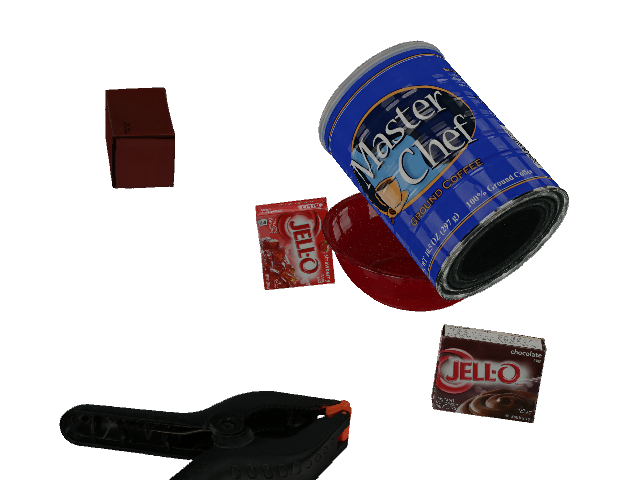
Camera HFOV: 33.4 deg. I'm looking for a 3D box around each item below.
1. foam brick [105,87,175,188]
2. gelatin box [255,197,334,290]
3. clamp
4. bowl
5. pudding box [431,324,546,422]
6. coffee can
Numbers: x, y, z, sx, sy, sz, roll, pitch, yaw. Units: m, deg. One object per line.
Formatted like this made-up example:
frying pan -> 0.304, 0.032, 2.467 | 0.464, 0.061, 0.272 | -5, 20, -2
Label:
foam brick -> -0.152, -0.087, 0.897 | 0.053, 0.051, 0.078 | -3, 39, -13
gelatin box -> -0.025, 0.004, 1.081 | 0.073, 0.089, 0.030 | -6, 28, -2
clamp -> -0.056, 0.126, 0.608 | 0.171, 0.039, 0.120 | -5, 34, -17
bowl -> 0.080, 0.013, 0.901 | 0.162, 0.055, 0.162 | 1, 30, -1
pudding box -> 0.182, 0.144, 1.158 | 0.113, 0.090, 0.039 | 6, 23, 4
coffee can -> 0.078, -0.046, 0.700 | 0.102, 0.140, 0.103 | -28, -27, -16
